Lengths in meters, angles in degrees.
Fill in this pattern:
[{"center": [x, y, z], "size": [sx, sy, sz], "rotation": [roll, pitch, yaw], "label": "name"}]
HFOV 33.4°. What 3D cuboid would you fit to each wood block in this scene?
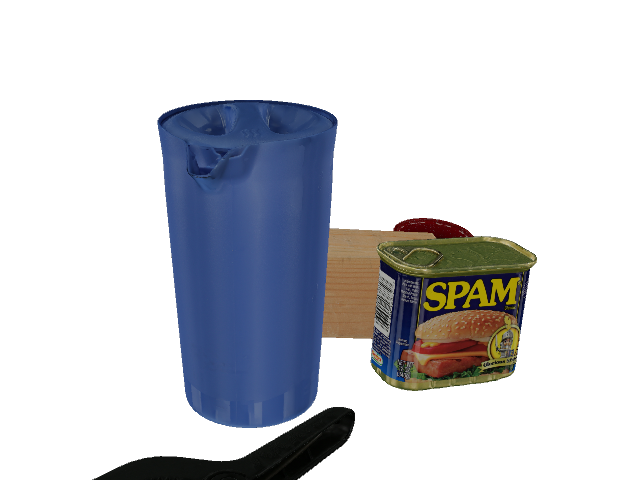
[{"center": [0.015, 0.042, 1.064], "size": [0.206, 0.091, 0.090], "rotation": [3, 16, -9], "label": "wood block"}]

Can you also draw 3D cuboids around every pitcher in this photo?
[{"center": [-0.051, 0.013, 0.839], "size": [0.149, 0.243, 0.145], "rotation": [-9, 23, -24], "label": "pitcher"}]

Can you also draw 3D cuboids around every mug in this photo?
[{"center": [0.136, 0.031, 1.218], "size": [0.117, 0.081, 0.093], "rotation": [5, 25, -2], "label": "mug"}]

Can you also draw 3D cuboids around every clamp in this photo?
[{"center": [-0.047, 0.139, 0.572], "size": [0.209, 0.036, 0.165], "rotation": [0, 19, -13], "label": "clamp"}]

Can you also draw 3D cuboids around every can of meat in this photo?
[{"center": [0.084, 0.047, 0.695], "size": [0.102, 0.084, 0.057], "rotation": [-3, 19, -23], "label": "can of meat"}]
